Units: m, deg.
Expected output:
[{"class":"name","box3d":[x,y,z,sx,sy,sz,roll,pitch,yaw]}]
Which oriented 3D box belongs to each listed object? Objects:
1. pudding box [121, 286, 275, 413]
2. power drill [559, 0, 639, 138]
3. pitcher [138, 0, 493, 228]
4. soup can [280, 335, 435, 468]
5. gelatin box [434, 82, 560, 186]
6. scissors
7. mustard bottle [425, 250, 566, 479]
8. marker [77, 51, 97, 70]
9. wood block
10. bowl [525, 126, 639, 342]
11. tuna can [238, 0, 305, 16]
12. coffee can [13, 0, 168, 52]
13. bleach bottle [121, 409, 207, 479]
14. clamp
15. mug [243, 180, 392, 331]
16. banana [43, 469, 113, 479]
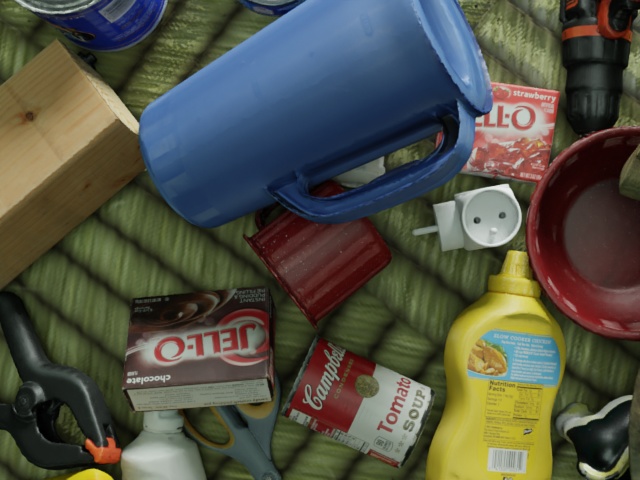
[{"class":"pudding box","box3d":[-0.091,0.084,0.820,0.113,0.039,0.090,-7,45,4]},{"class":"power drill","box3d":[0.226,-0.172,0.757,0.057,0.188,0.184,3,87,-12]},{"class":"pitcher","box3d":[-0.006,-0.092,0.764,0.243,0.149,0.145,-25,109,23]},{"class":"soup can","box3d":[0.029,0.125,0.822,0.102,0.068,0.068,25,91,3]},{"class":"gelatin box","box3d":[0.137,-0.086,0.837,0.089,0.030,0.073,9,90,3]},{"class":"scissors","box3d":[-0.032,0.172,0.851,0.202,0.016,0.096,44,92,2]},{"class":"mustard bottle","box3d":[0.140,0.104,0.819,0.096,0.058,0.191,8,89,-18]},{"class":"marker","box3d":[-0.229,-0.110,0.862,0.121,0.020,0.020,-39,88,2]},{"class":"wood block","box3d":[-0.238,-0.043,0.818,0.206,0.090,0.091,-39,72,2]},{"class":"bowl","box3d":[0.235,-0.005,0.819,0.162,0.055,0.162,0,90,3]},{"class":"tuna can","box3d":[-0.036,-0.223,0.845,0.086,0.033,0.086,0,90,3]},{"class":"coffee can","box3d":[-0.177,-0.204,0.799,0.103,0.140,0.103,0,90,3]},{"class":"bleach bottle","box3d":[-0.133,0.252,0.815,0.068,0.102,0.251,3,89,34]},{"class":"clamp","box3d":[-0.220,0.115,0.831,0.172,0.039,0.120,19,93,23]},{"class":"mug","box3d":[-0.005,0.001,0.823,0.081,0.093,0.117,-38,52,-3]},{"class":"banana","box3d":[-0.206,0.202,0.812,0.198,0.069,0.037,-21,86,36]}]
